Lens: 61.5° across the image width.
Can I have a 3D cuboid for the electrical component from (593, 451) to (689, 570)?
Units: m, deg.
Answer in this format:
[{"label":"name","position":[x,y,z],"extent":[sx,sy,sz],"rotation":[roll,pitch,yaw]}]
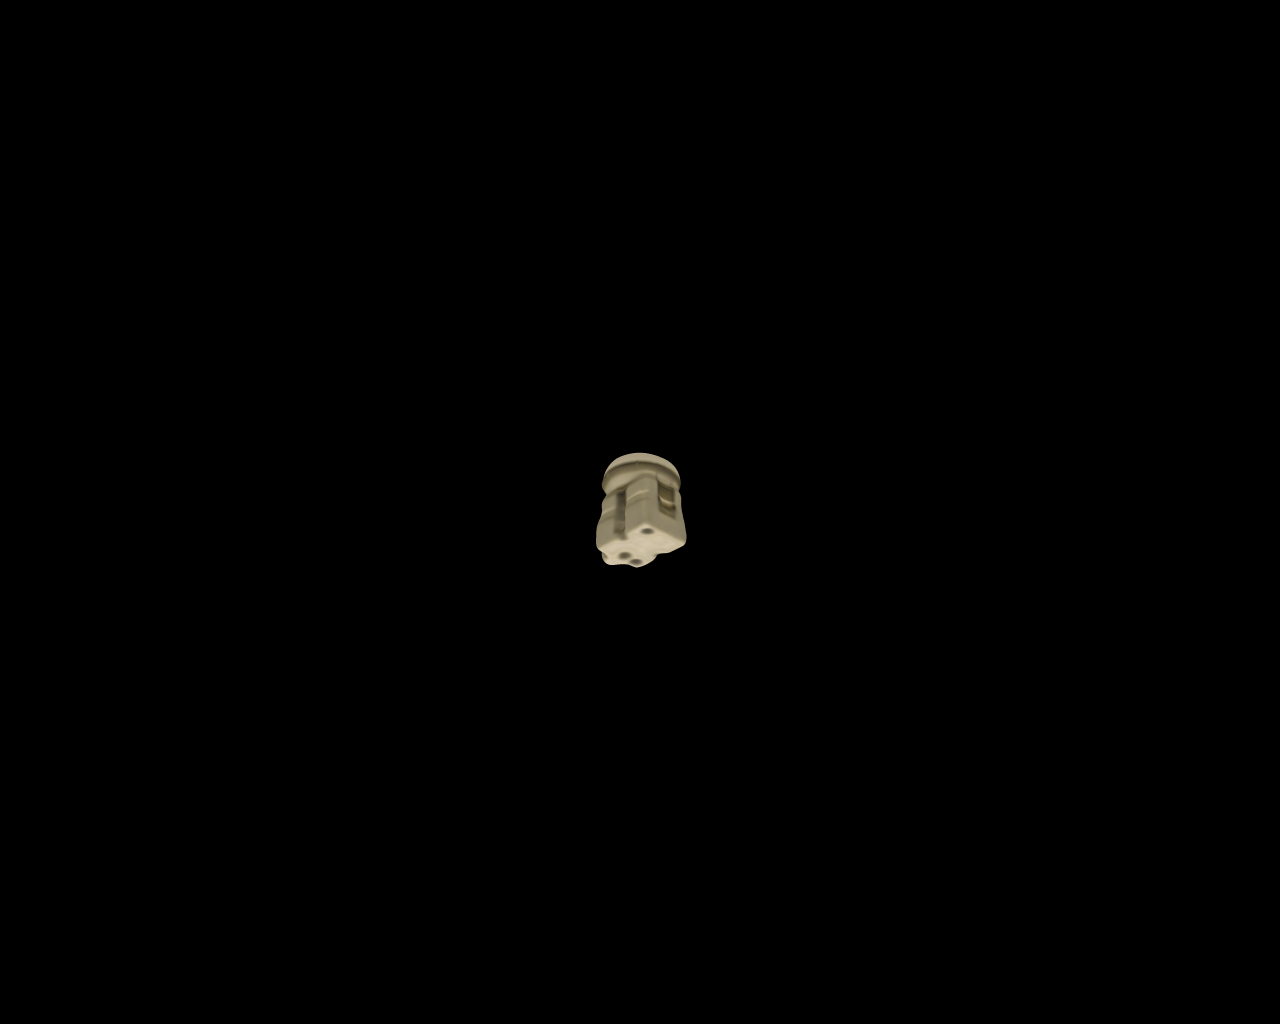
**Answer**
[{"label":"electrical component","position":[0.001,-0.003,0.650],"extent":[0.066,0.055,0.048],"rotation":[-27,-42,36]}]
